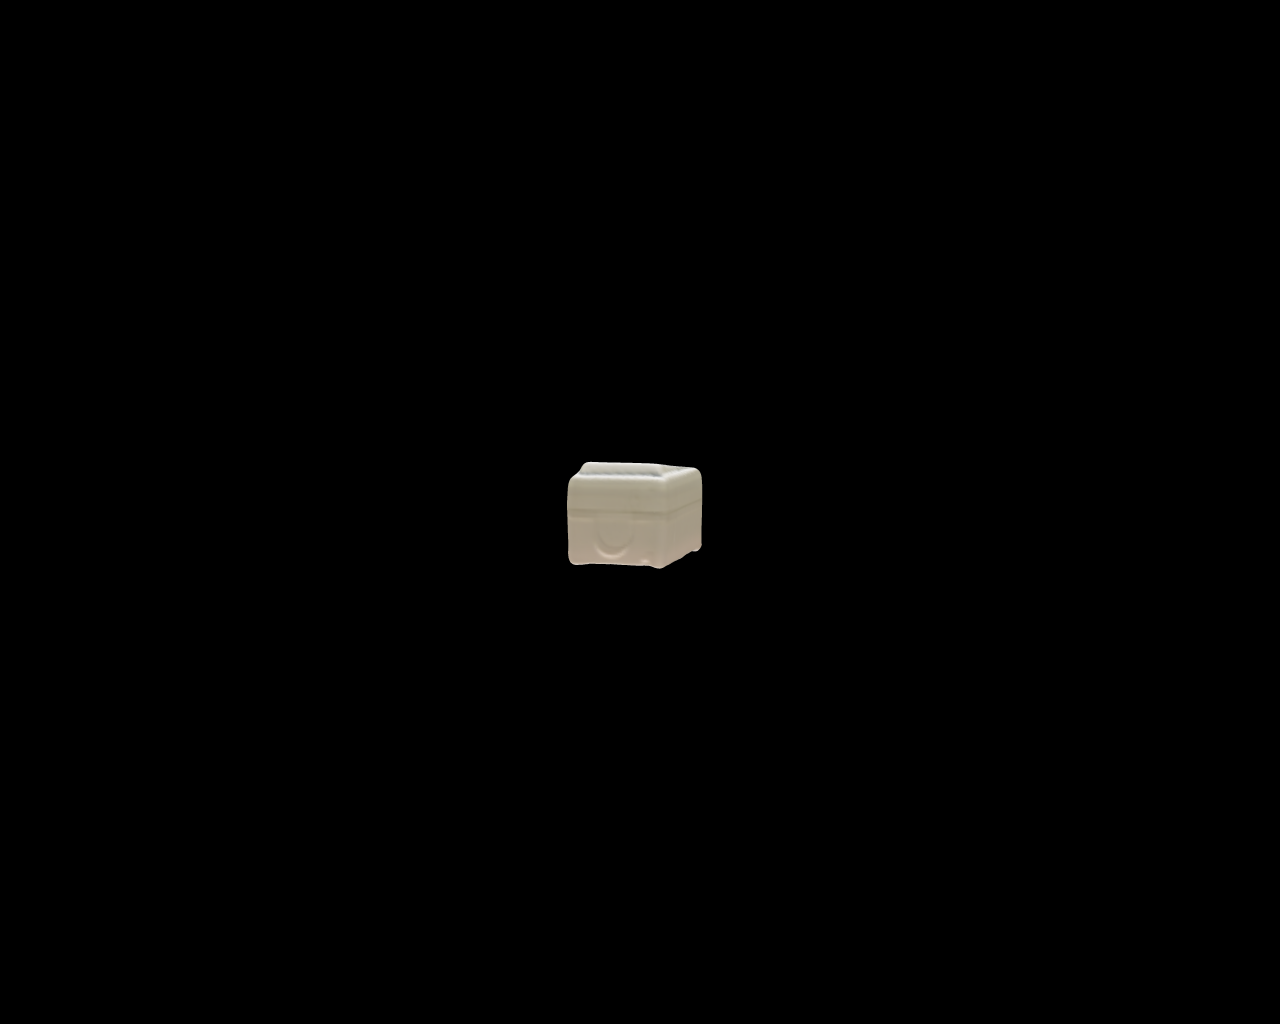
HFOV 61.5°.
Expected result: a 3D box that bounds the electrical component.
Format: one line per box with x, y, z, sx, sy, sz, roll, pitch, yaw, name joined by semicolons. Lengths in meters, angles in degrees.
0.001;-0.003;0.650;0.062;0.061;0.096;3;8;19;electrical component
